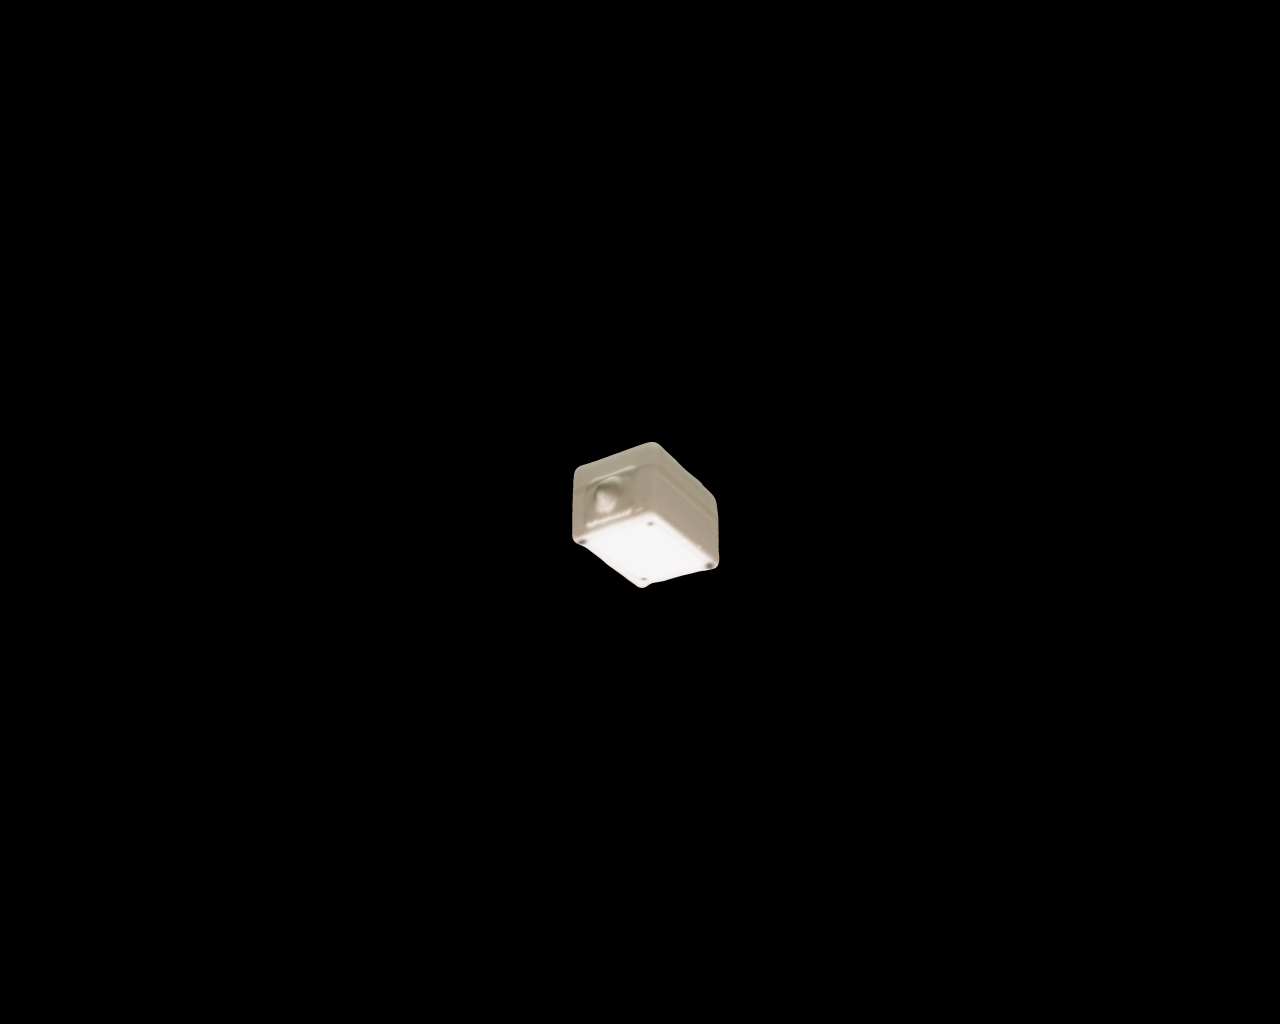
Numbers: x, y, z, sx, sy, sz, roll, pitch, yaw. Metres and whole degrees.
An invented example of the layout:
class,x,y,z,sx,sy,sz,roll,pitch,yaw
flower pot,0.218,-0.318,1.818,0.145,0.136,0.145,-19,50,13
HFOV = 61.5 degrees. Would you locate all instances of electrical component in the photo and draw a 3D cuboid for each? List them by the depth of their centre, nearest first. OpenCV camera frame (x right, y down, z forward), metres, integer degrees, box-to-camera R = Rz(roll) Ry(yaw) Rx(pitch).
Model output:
class,x,y,z,sx,sy,sz,roll,pitch,yaw
electrical component,0.001,-0.003,0.650,0.061,0.061,0.096,-18,-35,27
